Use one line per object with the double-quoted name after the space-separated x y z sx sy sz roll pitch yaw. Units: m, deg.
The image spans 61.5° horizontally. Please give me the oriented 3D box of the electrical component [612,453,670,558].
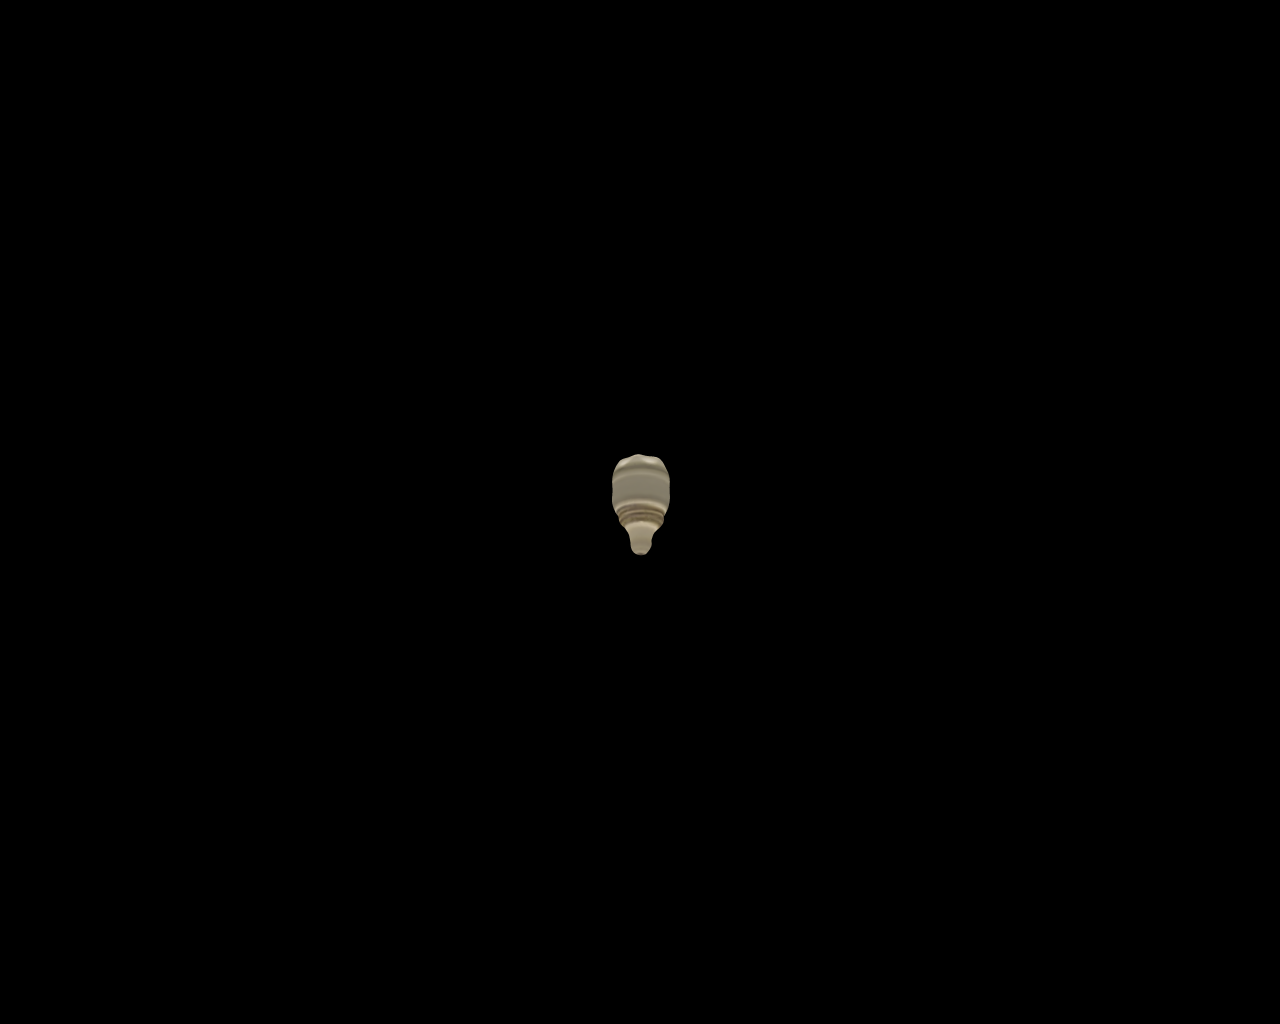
0.001 -0.003 0.650 0.035 0.061 0.035 0 -22 0 "electrical component"
